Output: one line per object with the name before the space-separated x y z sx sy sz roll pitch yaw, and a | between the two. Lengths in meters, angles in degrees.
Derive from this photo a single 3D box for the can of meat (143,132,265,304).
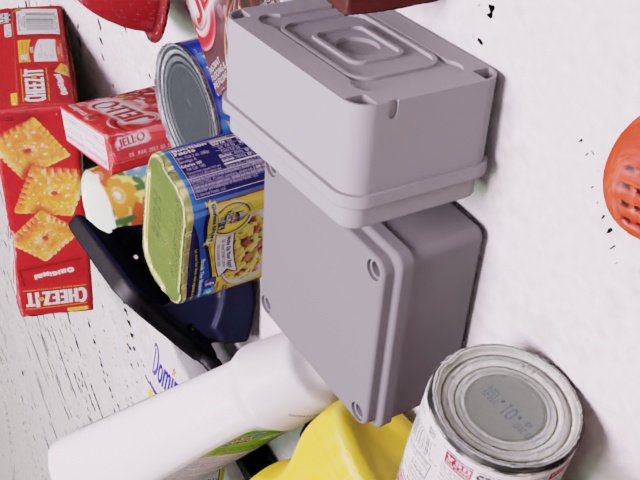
can of meat | -0.054 -0.016 0.620 0.057 0.083 0.102 53 149 33

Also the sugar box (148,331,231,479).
sugar box | -0.105 0.153 0.819 0.093 0.048 0.176 -131 42 -55

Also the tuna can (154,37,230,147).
tuna can | -0.070 -0.083 0.662 0.086 0.033 0.086 41 141 45

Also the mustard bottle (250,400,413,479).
mustard bottle | -0.002 0.170 0.621 0.096 0.058 0.192 52 135 12

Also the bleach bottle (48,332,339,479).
bleach bottle | -0.060 0.108 0.663 0.251 0.102 0.068 -31 74 35

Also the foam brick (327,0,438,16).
foam brick | 0.022 -0.139 0.433 0.053 0.051 0.078 49 146 38

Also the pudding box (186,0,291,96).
pudding box | -0.037 -0.137 0.560 0.114 0.039 0.090 -28 81 62

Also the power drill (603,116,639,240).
power drill | 0.144 -0.051 0.251 0.185 0.057 0.188 34 135 50

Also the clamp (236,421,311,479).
clamp | -0.006 0.218 0.733 0.165 0.036 0.210 -11 94 66

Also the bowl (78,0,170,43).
bowl | -0.130 -0.198 0.638 0.162 0.055 0.162 173 90 -73

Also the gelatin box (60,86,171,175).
gelatin box | -0.127 -0.078 0.731 0.089 0.073 0.030 31 132 53

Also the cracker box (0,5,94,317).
cracker box | -0.240 -0.067 0.911 0.164 0.072 0.214 -111 21 -47

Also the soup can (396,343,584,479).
soup can | 0.071 0.103 0.478 0.069 0.068 0.102 51 147 35
